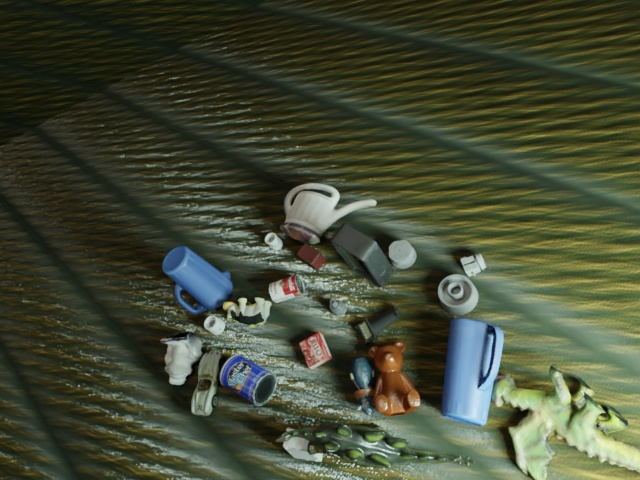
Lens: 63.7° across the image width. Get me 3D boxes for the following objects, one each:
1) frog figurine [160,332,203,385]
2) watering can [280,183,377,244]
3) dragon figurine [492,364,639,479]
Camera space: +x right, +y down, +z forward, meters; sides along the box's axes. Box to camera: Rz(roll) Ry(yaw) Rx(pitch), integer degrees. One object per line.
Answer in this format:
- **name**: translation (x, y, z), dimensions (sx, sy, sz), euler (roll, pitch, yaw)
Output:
- **frog figurine**: translation (-0.448, 0.389, 1.695), dimensions (0.137, 0.123, 0.159), euler (-11, 92, 11)
- **watering can**: translation (0.005, -0.088, 1.751), dimensions (0.349, 0.102, 0.227), euler (14, 69, 33)
- **dragon figurine**: translation (0.552, 0.447, 1.162), dimensions (0.241, 0.121, 0.418), euler (-50, 48, 13)
